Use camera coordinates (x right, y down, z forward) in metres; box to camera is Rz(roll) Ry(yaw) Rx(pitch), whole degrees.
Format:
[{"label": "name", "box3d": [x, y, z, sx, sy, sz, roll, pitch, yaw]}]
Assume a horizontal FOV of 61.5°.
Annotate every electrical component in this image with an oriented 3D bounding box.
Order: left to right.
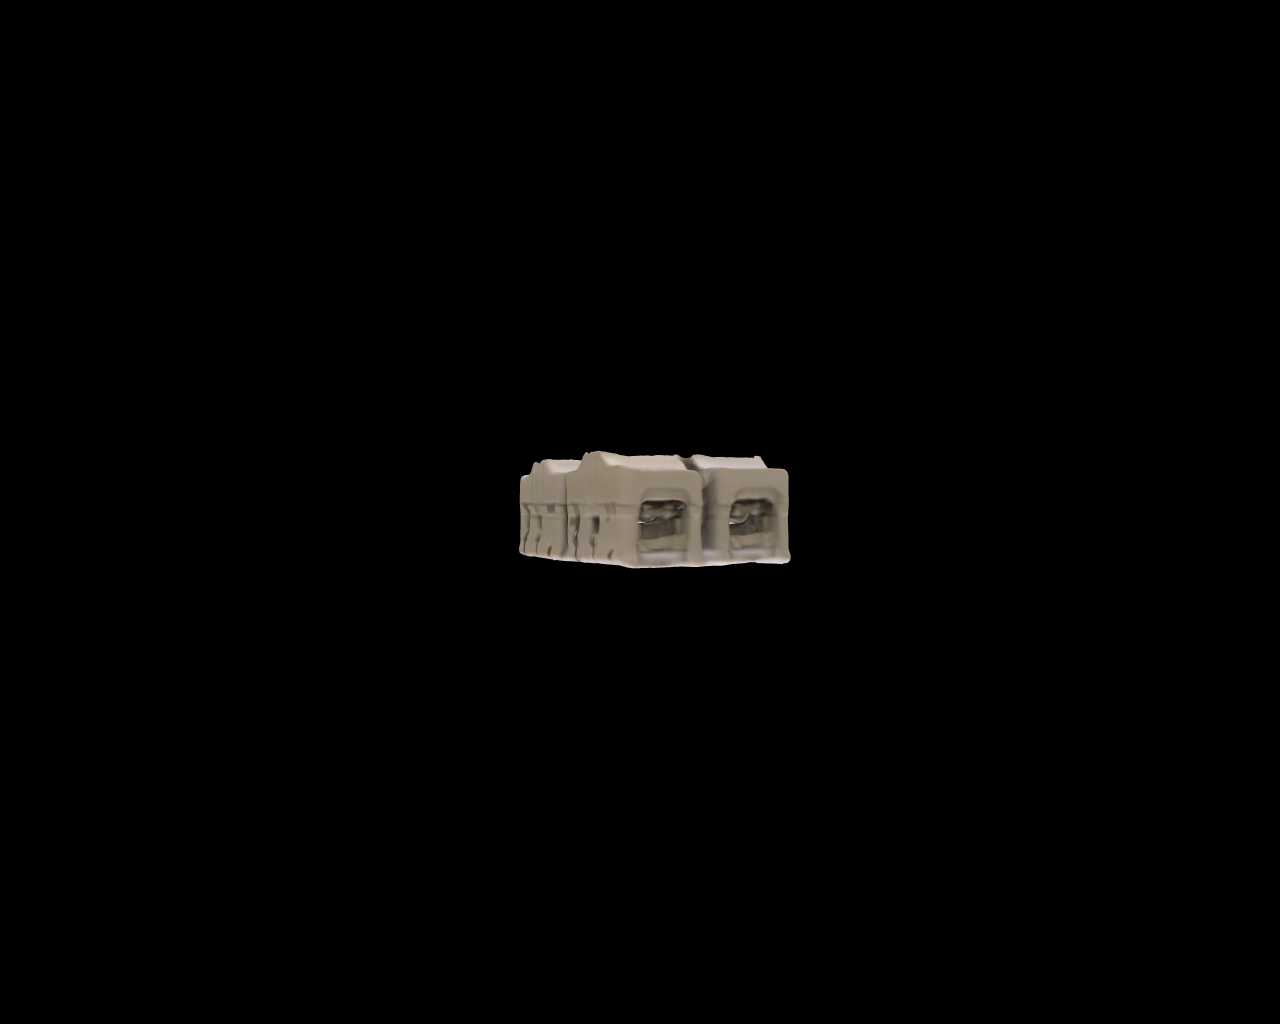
[{"label": "electrical component", "box3d": [0.001, -0.003, 0.650, 0.105, 0.060, 0.186, 0, 0, -24]}]
